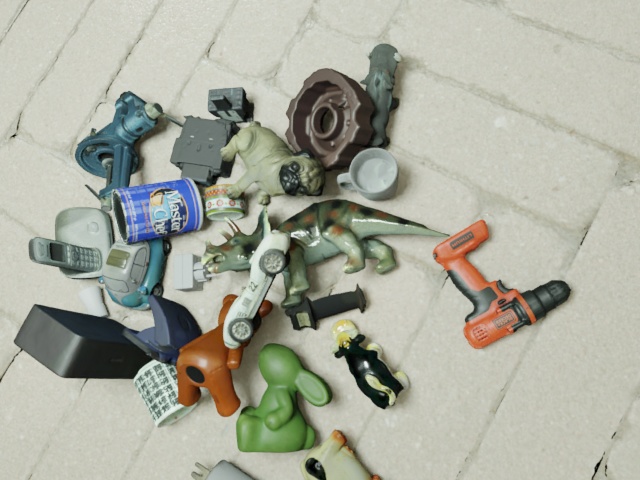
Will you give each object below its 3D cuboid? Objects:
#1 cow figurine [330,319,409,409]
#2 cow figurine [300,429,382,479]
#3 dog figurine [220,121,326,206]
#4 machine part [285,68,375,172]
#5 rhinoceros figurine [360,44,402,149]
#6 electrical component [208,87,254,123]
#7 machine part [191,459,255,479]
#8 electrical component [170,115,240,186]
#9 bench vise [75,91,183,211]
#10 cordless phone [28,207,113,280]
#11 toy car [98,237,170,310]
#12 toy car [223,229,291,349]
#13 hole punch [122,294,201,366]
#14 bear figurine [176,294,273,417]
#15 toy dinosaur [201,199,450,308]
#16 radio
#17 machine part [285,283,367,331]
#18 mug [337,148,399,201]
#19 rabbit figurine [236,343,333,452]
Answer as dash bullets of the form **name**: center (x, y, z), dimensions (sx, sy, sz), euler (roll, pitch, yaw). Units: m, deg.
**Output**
- **cow figurine**: center (0.070, 0.203, 0.893), dimensions (0.068, 0.098, 0.167), euler (-45, 72, 7)
- **cow figurine**: center (0.044, 0.417, 0.857), dimensions (0.127, 0.085, 0.195), euler (-40, 75, -5)
- **dog figurine**: center (-0.069, -0.149, 0.952), dimensions (0.191, 0.121, 0.172), euler (-11, 88, 41)
- **machine part**: center (0.016, -0.211, 0.960), dimensions (0.180, 0.056, 0.179), euler (2, 93, 41)
- **rhinoceros figurine**: center (0.102, -0.259, 0.983), dimensions (0.073, 0.112, 0.190), euler (12, 88, 17)
- **electrical component**: center (-0.180, -0.266, 1.043), dimensions (0.075, 0.119, 0.047), euler (-2, 78, 15)
- **machine part**: center (-0.113, 0.442, 0.890), dimensions (0.243, 0.079, 0.079), euler (26, 84, 18)
- **electrical component**: center (-0.228, -0.175, 1.066), dimensions (0.115, 0.058, 0.134), euler (8, 79, 16)
- **bench vise**: center (-0.392, -0.168, 1.058), dimensions (0.224, 0.128, 0.241), euler (-17, 57, 16)
- **cordless phone**: center (-0.483, -0.002, 1.018), dimensions (0.089, 0.184, 0.146), euler (-14, 75, 14)
- **toy car**: center (-0.357, 0.050, 1.021), dimensions (0.109, 0.103, 0.161), euler (14, 83, 14)
- **toy car**: center (-0.100, 0.078, 0.843), dimensions (0.056, 0.073, 0.201), euler (26, 96, 1)
- **hole punch**: center (-0.268, 0.166, 0.964), dimensions (0.116, 0.142, 0.092), euler (30, 81, 29)
- **bear figurine**: center (-0.162, 0.187, 0.937), dimensions (0.120, 0.196, 0.131), euler (5, 118, 21)
- **toy dinosaur**: center (0.002, -0.006, 0.950), dimensions (0.405, 0.131, 0.192), euler (-20, 72, 1)
- **radio**: center (-0.400, 0.181, 0.935), dimensions (0.131, 0.229, 0.073), euler (24, 82, 19)
- **machine part**: center (0.012, 0.121, 0.941), dimensions (0.139, 0.084, 0.039), euler (-18, 50, 0)
- **mug**: center (0.090, -0.103, 0.952), dimensions (0.110, 0.107, 0.081), euler (-14, 75, 13)
- **rabbit figurine**: center (-0.061, 0.260, 0.896), dimensions (0.159, 0.121, 0.170), euler (1, 81, 6)
